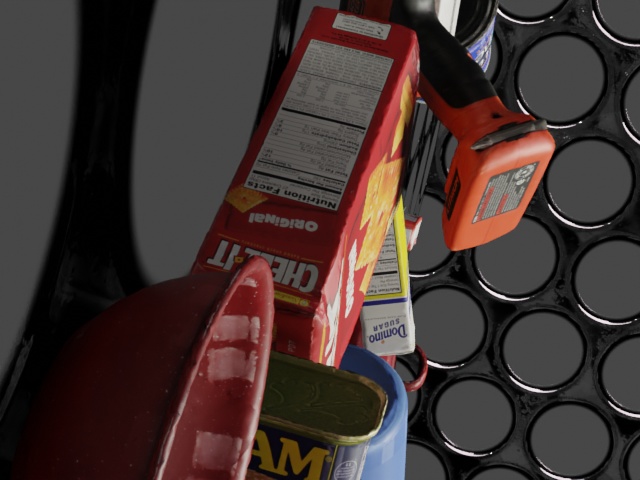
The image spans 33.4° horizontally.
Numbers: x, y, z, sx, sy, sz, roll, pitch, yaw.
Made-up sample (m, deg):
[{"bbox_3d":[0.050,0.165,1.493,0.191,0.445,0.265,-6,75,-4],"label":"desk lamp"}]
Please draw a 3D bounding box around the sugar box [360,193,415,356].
[{"bbox_3d":[0.046,-0.004,0.845,0.093,0.048,0.176,-58,139,-80],"label":"sugar box"}]

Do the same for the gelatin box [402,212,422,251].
[{"bbox_3d":[0.059,-0.015,1.040,0.089,0.073,0.030,-33,137,-80],"label":"gelatin box"}]

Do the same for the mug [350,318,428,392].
[{"bbox_3d":[0.042,0.111,0.995,0.093,0.117,0.081,84,15,-47],"label":"mug"}]

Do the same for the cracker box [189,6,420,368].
[{"bbox_3d":[-0.004,0.001,0.602,0.164,0.072,0.213,93,13,-50],"label":"cracker box"}]

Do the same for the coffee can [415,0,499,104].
[{"bbox_3d":[0.095,-0.181,0.894,0.140,0.103,0.103,48,56,-81],"label":"coffee can"}]

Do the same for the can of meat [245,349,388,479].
[{"bbox_3d":[-0.029,0.099,0.484,0.057,0.102,0.084,-61,165,-67],"label":"can of meat"}]

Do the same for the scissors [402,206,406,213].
[{"bbox_3d":[0.020,0.052,0.924,0.201,0.016,0.096,-46,160,-48],"label":"scissors"}]

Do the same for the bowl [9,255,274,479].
[{"bbox_3d":[-0.063,0.078,0.365,0.162,0.055,0.162,14,89,-83],"label":"bowl"}]

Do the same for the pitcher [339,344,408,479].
[{"bbox_3d":[0.002,0.191,0.849,0.144,0.149,0.243,-48,152,-42],"label":"pitcher"}]

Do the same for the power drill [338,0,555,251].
[{"bbox_3d":[0.068,-0.089,0.691,0.188,0.057,0.184,61,-18,25],"label":"power drill"}]
